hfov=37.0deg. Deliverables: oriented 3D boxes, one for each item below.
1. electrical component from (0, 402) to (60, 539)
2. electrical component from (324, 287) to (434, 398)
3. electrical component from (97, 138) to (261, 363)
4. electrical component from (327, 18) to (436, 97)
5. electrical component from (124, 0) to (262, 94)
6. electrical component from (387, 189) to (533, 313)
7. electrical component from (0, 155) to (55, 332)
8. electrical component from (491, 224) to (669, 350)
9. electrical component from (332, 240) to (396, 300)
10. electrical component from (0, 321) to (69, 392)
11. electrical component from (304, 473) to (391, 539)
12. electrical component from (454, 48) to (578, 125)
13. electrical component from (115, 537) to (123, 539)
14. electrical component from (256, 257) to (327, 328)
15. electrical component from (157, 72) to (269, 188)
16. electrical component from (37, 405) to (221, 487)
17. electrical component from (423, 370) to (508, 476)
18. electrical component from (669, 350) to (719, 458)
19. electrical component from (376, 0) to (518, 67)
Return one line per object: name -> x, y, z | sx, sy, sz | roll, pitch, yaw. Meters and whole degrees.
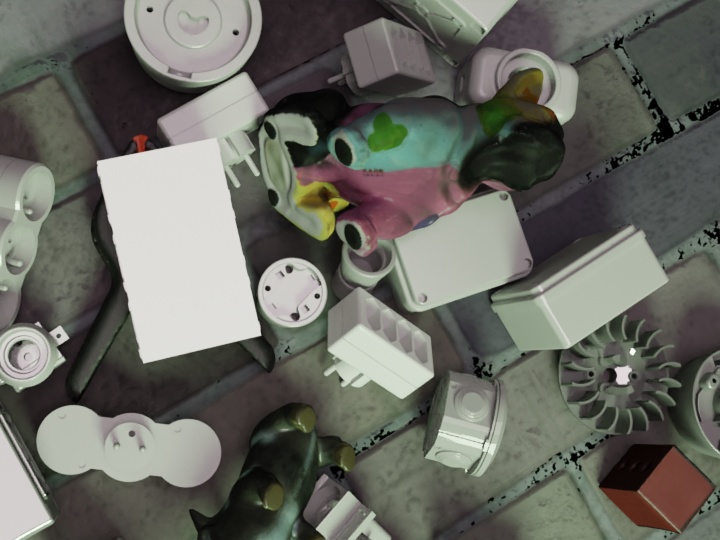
electrical component -> -0.269, 0.147, 0.781 | 0.056, 0.109, 0.108 | -29, 89, -16
electrical component -> 0.004, 0.069, 0.870 | 0.083, 0.047, 0.076 | 36, 121, -26
electrical component -> -0.137, -0.014, 0.811 | 0.089, 0.062, 0.150 | -13, 92, -12
electrical component -> 0.009, -0.169, 0.899 | 0.076, 0.083, 0.047 | -18, 85, 25
electrical component -> -0.137, -0.196, 0.875 | 0.108, 0.060, 0.108 | 1, 83, -11
electrical component -> 0.078, -0.016, 0.896 | 0.113, 0.057, 0.078 | -18, 86, -13
electrical component -> -0.294, -0.023, 0.828 | 0.074, 0.052, 0.138 | 12, 80, 14
electrical component -> 0.178, 0.017, 0.885 | 0.109, 0.109, 0.056 | -32, 92, -13
electrical component -> 0.000, 0.000, 0.874 | 0.044, 0.065, 0.044 | 6, 62, -12
electrical component -> -0.255, 0.065, 0.821 | 0.066, 0.055, 0.048 | -35, 90, -13
electrical component -> -0.013, 0.201, 0.845 | 0.042, 0.081, 0.063 | -46, 115, -13
electrical component -> 0.135, -0.154, 0.924 | 0.095, 0.059, 0.053 | 9, 81, -10
electrical component -> -0.173, 0.262, 0.800 | 0.057, 0.078, 0.113 | -37, 91, -10
electrical component -> -0.057, 0.020, 0.870 | 0.055, 0.047, 0.055 | 1, 82, -11
electrical component -> -0.111, -0.104, 0.875 | 0.083, 0.047, 0.075 | -32, 90, -13
electrical component -> -0.175, 0.134, 0.818 | 0.138, 0.074, 0.052 | 8, 81, -10
electrical component -> 0.085, 0.122, 0.869 | 0.051, 0.080, 0.080 | 16, 80, -4
electrical component -> 0.318, 0.116, 0.922 | 0.099, 0.064, 0.099 | 1, 82, -11
electrical component -> 0.068, -0.235, 0.897 | 0.109, 0.109, 0.056 | 40, 80, -4
